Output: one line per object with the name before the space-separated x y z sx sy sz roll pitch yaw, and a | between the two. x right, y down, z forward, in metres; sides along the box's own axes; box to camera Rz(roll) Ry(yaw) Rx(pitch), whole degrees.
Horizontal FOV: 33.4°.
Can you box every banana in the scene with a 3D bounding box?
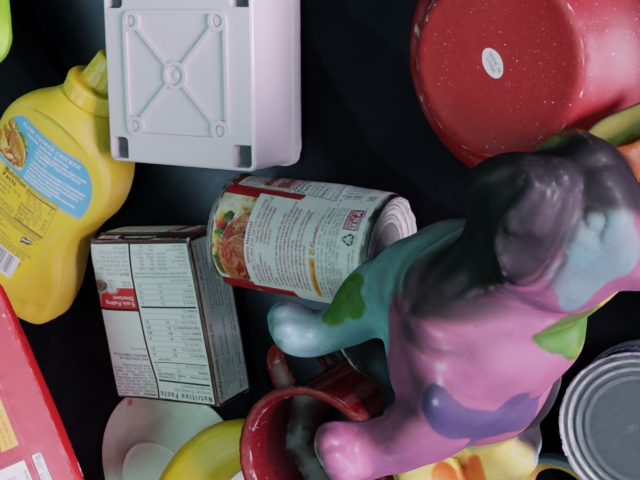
banana | -0.082 0.185 0.688 0.070 0.037 0.198 34 109 16

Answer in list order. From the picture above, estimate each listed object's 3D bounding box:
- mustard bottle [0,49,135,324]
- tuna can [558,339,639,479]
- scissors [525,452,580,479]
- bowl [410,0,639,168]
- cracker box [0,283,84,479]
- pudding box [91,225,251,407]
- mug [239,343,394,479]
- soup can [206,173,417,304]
mustard bottle | -0.175 -0.042 0.704 0.096 0.058 0.192 39 118 12
tuna can | 0.169 0.094 0.547 0.086 0.033 0.086 7 104 29
scissors | 0.184 0.161 0.563 0.202 0.016 0.096 -5 98 31
bowl | 0.100 -0.089 0.519 0.162 0.055 0.162 15 114 37
cracker box | -0.222 0.120 0.705 0.164 0.072 0.214 67 157 2
pudding box | -0.097 0.048 0.687 0.090 0.039 0.113 -1 105 34
mug | 0.008 0.106 0.616 0.093 0.081 0.117 -33 84 31
soup can | -0.004 0.001 0.608 0.102 0.068 0.068 9 105 28
